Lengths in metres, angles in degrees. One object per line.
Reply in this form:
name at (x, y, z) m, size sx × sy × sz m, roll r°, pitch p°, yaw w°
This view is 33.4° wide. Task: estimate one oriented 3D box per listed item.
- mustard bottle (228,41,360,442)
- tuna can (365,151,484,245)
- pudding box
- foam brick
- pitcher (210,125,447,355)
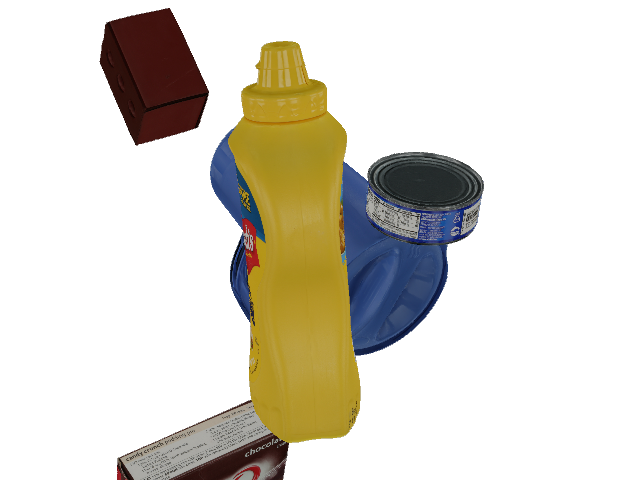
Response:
mustard bottle at (-0.013, -0.003, 0.534) m, size 0.058 × 0.192 × 0.096 m, roll -5°, pitch 21°, yaw -5°
tuna can at (0.076, -0.031, 0.790) m, size 0.086 × 0.034 × 0.086 m, roll 3°, pitch 32°, yaw -2°
pudding box at (-0.077, 0.159, 0.697) m, size 0.113 × 0.090 × 0.039 m, roll -22°, pitch 50°, yaw -31°
foam brick at (-0.122, -0.120, 0.778) m, size 0.051 × 0.078 × 0.053 m, roll -18°, pitch -18°, yaw -23°
pitcher at (-0.011, -0.009, 0.982) m, size 0.149 × 0.145 × 0.243 m, roll -11°, pitch 39°, yaw -32°
